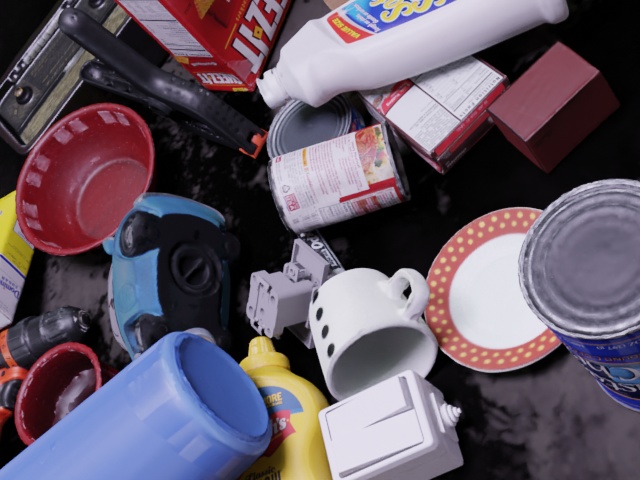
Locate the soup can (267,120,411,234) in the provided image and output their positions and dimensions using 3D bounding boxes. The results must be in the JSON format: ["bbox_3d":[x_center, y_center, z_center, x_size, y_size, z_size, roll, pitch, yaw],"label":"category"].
[{"bbox_3d":[0.016,-0.050,0.873,0.102,0.068,0.068,-17,55,11],"label":"soup can"}]

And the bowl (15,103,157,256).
[{"bbox_3d":[-0.216,-0.051,1.042,0.162,0.055,0.162,-11,64,23],"label":"bowl"}]

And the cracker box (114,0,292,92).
[{"bbox_3d":[-0.109,-0.262,0.992,0.072,0.213,0.164,10,71,35],"label":"cracker box"}]

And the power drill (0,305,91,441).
[{"bbox_3d":[-0.284,0.162,0.973,0.185,0.057,0.187,-25,50,25],"label":"power drill"}]

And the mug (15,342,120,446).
[{"bbox_3d":[-0.186,0.142,0.902,0.117,0.081,0.093,-17,56,25],"label":"mug"}]

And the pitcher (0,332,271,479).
[{"bbox_3d":[-0.150,0.186,0.769,0.243,0.145,0.149,-42,86,16],"label":"pitcher"}]

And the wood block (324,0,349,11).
[{"bbox_3d":[0.090,-0.278,0.951,0.206,0.090,0.090,-34,49,14],"label":"wood block"}]

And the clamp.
[{"bbox_3d":[-0.146,-0.139,0.981,0.210,0.164,0.036,27,81,6],"label":"clamp"}]

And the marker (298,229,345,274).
[{"bbox_3d":[-0.006,0.001,0.903,0.020,0.020,0.121,-40,50,8],"label":"marker"}]

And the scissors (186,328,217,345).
[{"bbox_3d":[-0.132,0.160,0.867,0.202,0.096,0.016,-56,25,12],"label":"scissors"}]

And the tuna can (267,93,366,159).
[{"bbox_3d":[-0.002,-0.091,0.943,0.086,0.033,0.086,-16,56,26],"label":"tuna can"}]

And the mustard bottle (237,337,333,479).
[{"bbox_3d":[-0.033,0.159,0.805,0.096,0.058,0.191,-28,52,24],"label":"mustard bottle"}]

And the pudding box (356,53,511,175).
[{"bbox_3d":[0.096,-0.120,0.891,0.090,0.039,0.114,-44,51,1],"label":"pudding box"}]

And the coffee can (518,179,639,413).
[{"bbox_3d":[0.197,0.039,0.665,0.103,0.140,0.103,-16,56,26],"label":"coffee can"}]

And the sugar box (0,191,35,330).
[{"bbox_3d":[-0.332,0.029,1.054,0.093,0.048,0.176,-27,31,18],"label":"sugar box"}]

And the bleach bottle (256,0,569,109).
[{"bbox_3d":[0.066,-0.169,0.870,0.251,0.068,0.102,-25,48,11],"label":"bleach bottle"}]

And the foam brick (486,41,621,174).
[{"bbox_3d":[0.178,-0.102,0.816,0.078,0.053,0.051,-43,49,5],"label":"foam brick"}]
